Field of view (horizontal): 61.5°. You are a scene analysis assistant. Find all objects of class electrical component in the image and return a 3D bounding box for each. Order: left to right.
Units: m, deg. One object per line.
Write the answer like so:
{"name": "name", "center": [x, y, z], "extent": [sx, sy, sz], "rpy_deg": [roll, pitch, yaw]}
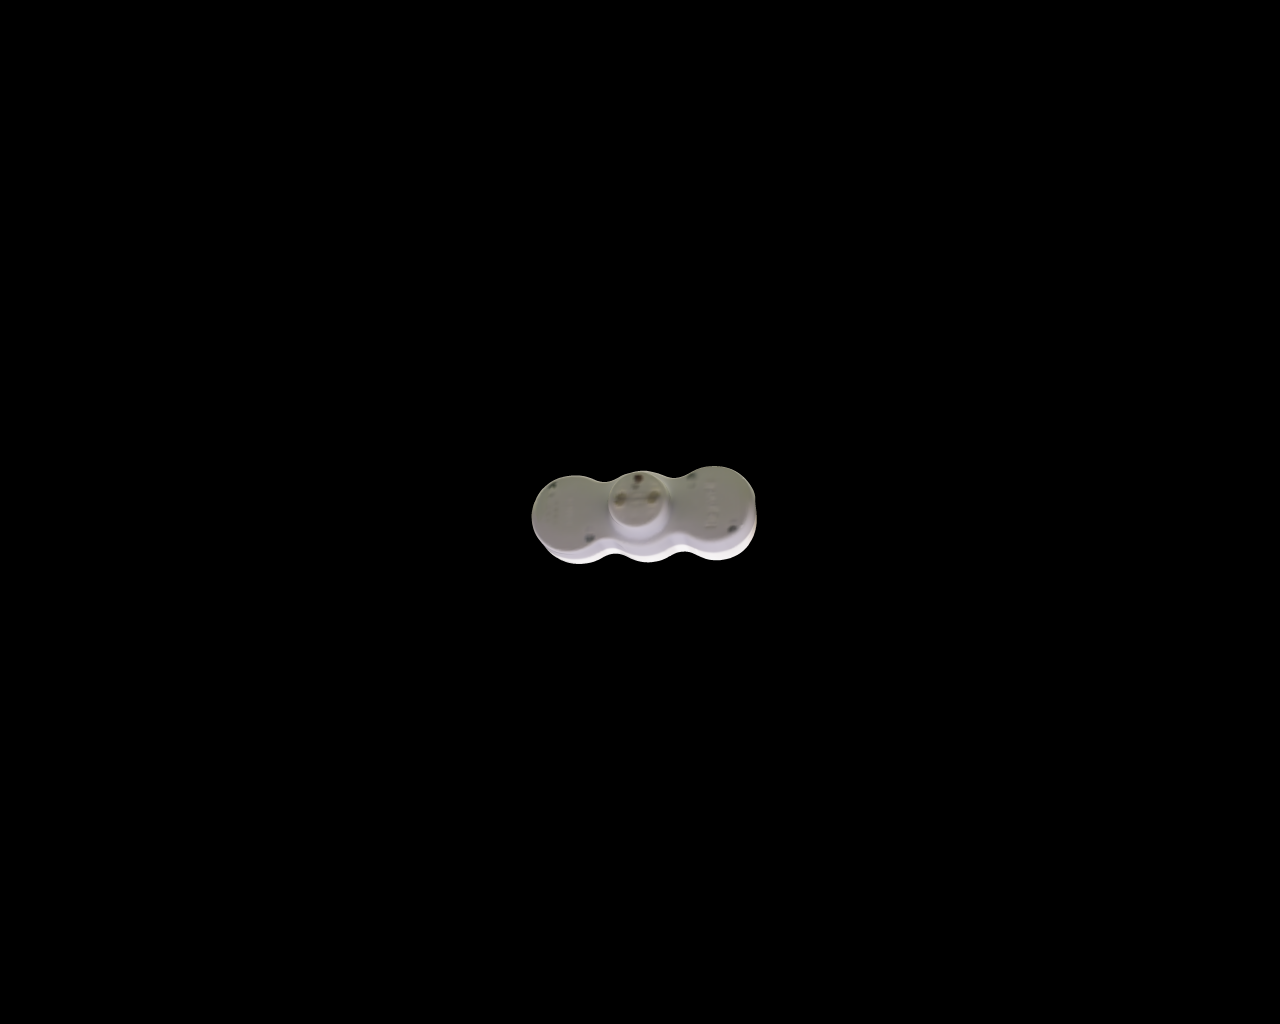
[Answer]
{"name": "electrical component", "center": [0.001, -0.003, 0.650], "extent": [0.138, 0.052, 0.073], "rpy_deg": [-2, -19, 7]}
